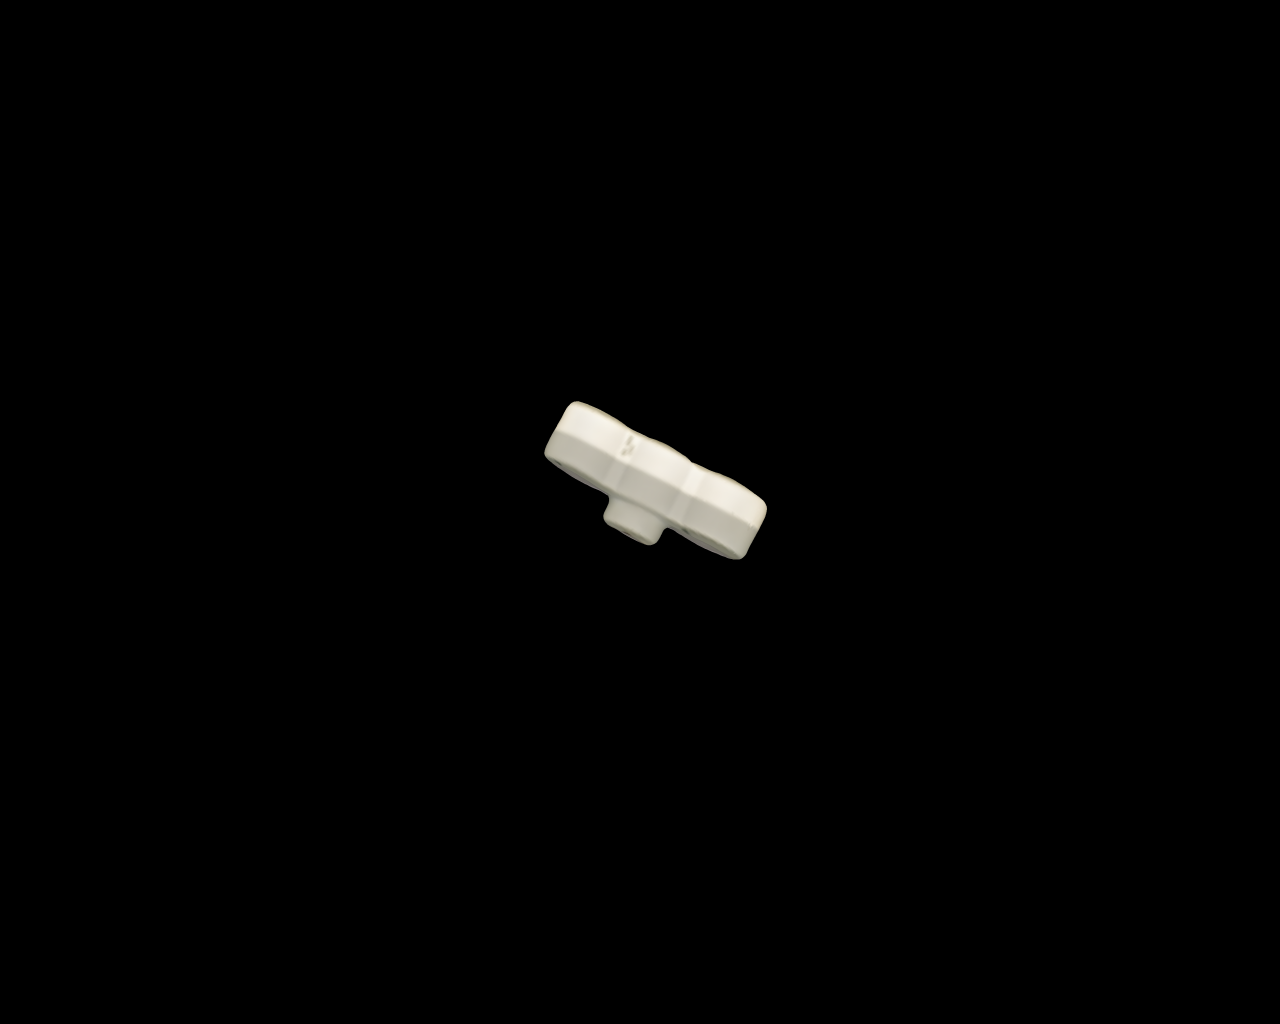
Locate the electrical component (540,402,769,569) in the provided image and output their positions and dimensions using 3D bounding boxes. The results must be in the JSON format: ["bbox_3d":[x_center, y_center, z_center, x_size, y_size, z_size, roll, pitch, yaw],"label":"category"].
[{"bbox_3d":[0.001,-0.003,0.650,0.138,0.074,0.052,28,-7,4],"label":"electrical component"}]
